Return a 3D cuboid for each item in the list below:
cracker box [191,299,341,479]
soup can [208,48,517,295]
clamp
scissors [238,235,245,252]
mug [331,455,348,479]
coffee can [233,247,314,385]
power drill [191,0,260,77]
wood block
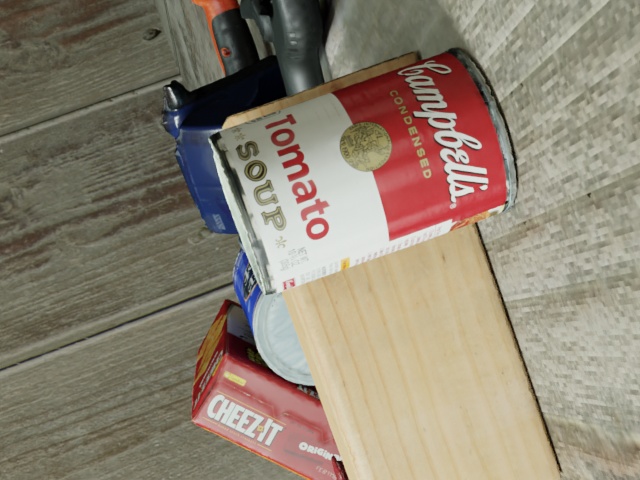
[{"bbox_3d":[-0.026,0.135,0.939,0.164,0.072,0.214,27,-174,-8],"label":"cracker box"},{"bbox_3d":[0.015,-0.026,0.414,0.068,0.102,0.068,161,90,-84],"label":"soup can"},{"bbox_3d":[-0.019,-0.133,0.670,0.210,0.036,0.164,93,156,-73],"label":"clamp"},{"bbox_3d":[-0.040,-0.039,0.927,0.016,0.096,0.202,60,175,-26],"label":"scissors"},{"bbox_3d":[0.066,0.195,0.762,0.093,0.081,0.117,-153,43,-81],"label":"mug"},{"bbox_3d":[-0.014,0.048,0.887,0.140,0.102,0.103,-129,19,-72],"label":"coffee can"},{"bbox_3d":[-0.079,-0.169,0.981,0.184,0.057,0.187,-136,24,-68],"label":"power drill"},{"bbox_3d":[0.030,0.026,0.514,0.091,0.090,0.206,-154,44,-83],"label":"wood block"}]
